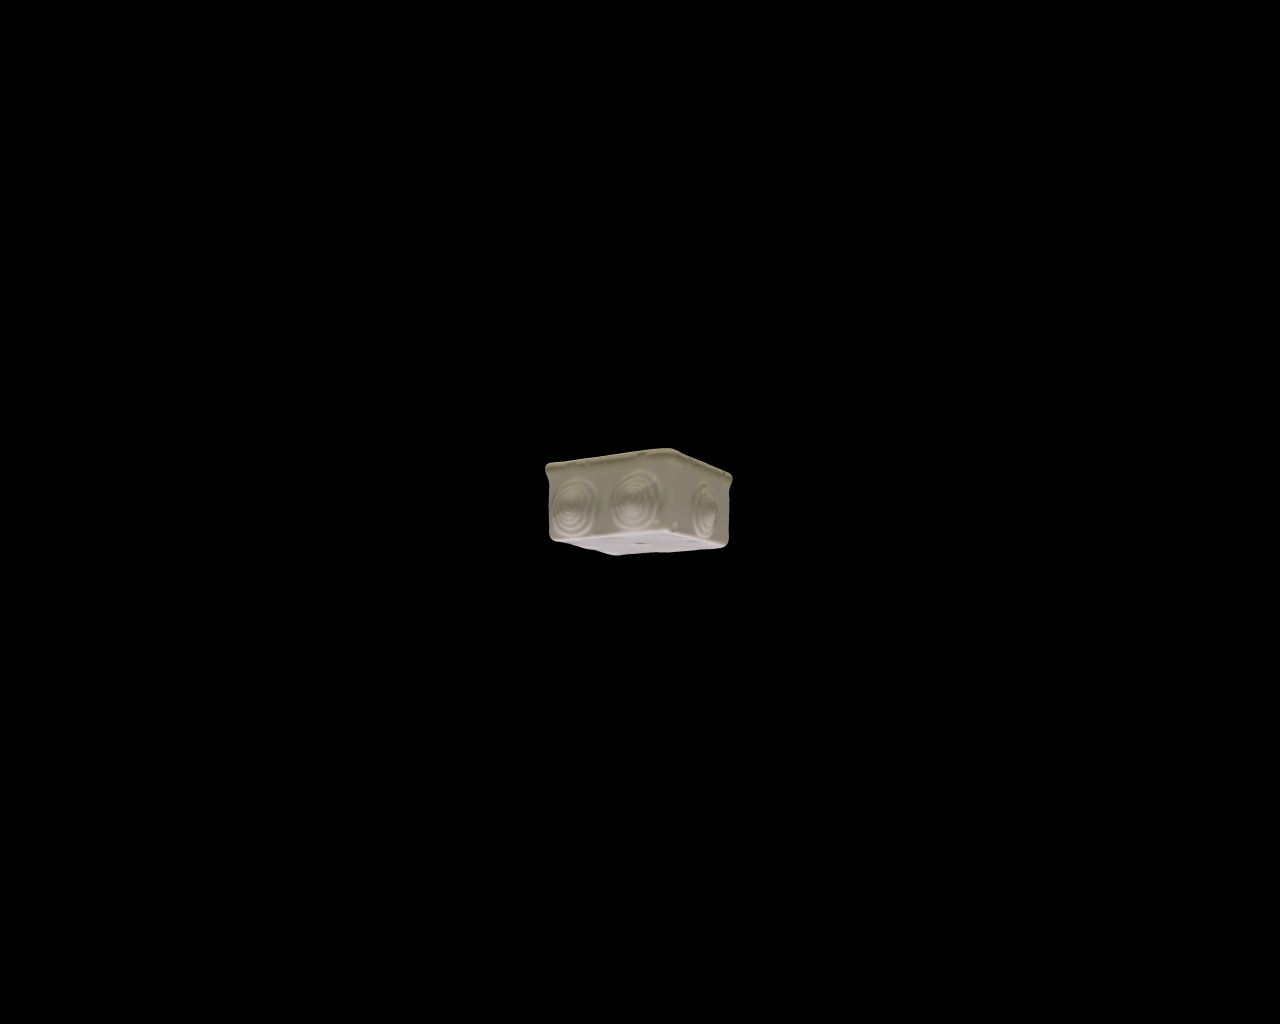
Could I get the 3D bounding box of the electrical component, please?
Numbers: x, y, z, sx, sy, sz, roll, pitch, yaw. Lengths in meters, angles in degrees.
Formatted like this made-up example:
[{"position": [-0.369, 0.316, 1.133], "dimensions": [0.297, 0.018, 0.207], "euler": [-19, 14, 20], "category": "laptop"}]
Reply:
[{"position": [0.001, -0.003, 0.650], "dimensions": [0.100, 0.048, 0.100], "euler": [-5, -11, 28], "category": "electrical component"}]
